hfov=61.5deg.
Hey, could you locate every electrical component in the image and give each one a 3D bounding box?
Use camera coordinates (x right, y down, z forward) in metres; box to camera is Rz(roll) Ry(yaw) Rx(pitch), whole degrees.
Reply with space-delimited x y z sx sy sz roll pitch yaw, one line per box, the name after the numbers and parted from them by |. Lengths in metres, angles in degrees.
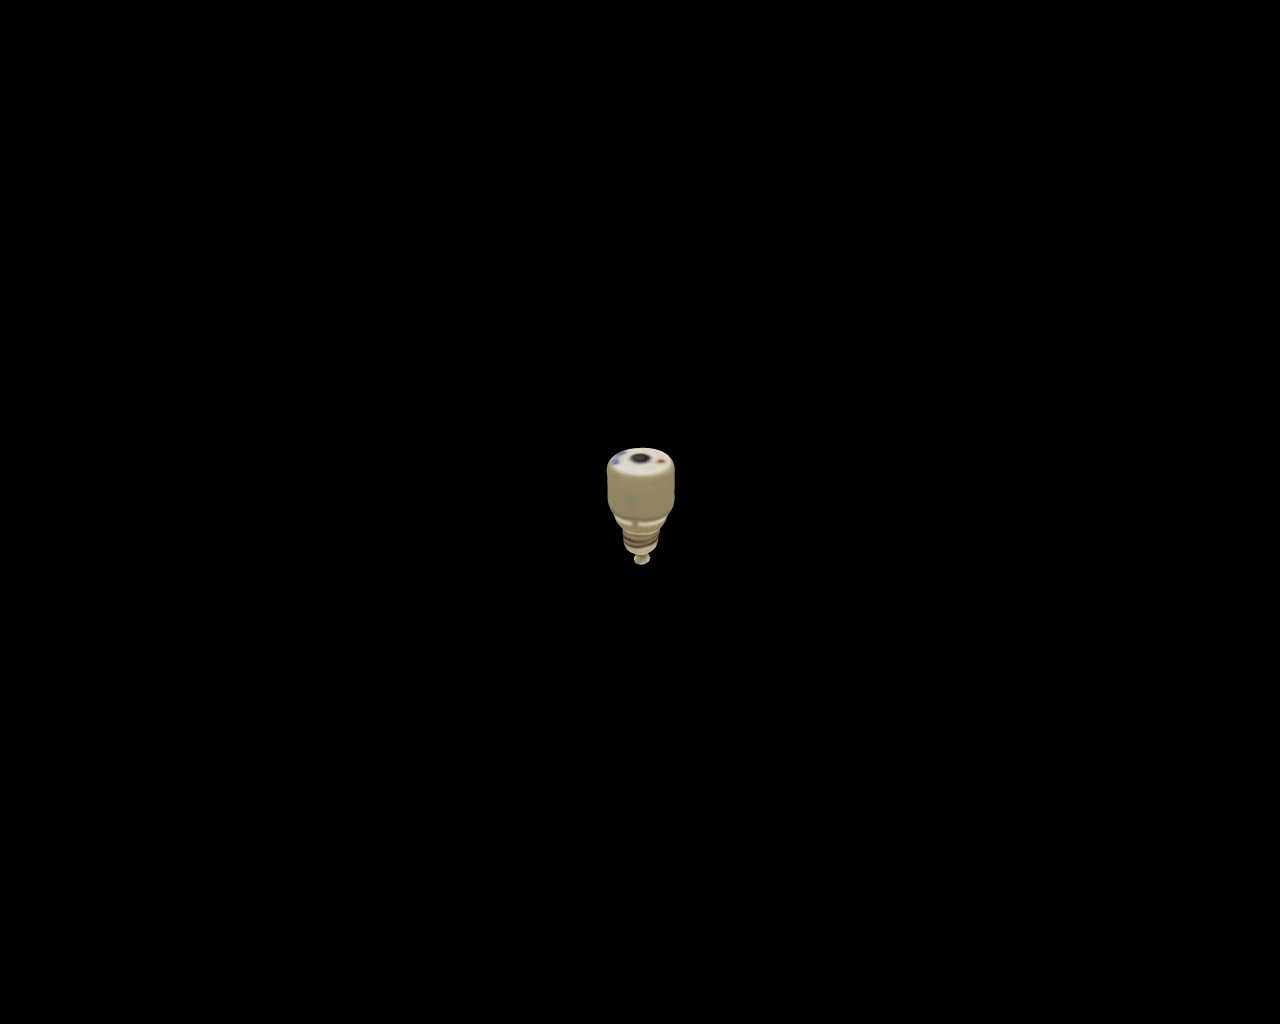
0.001 -0.003 0.650 0.040 0.078 0.040 0 31 0 | electrical component
